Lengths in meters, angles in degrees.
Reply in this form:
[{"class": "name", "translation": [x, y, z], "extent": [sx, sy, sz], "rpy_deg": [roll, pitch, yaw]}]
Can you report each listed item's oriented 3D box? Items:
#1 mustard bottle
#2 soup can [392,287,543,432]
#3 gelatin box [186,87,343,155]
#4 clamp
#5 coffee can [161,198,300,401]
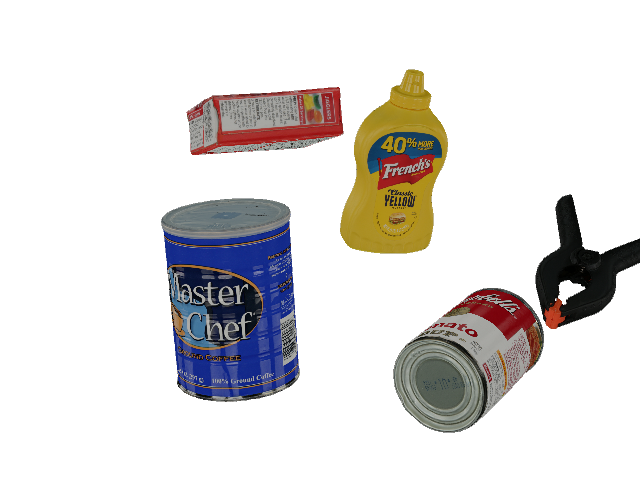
[{"class": "mustard bottle", "translation": [0.081, -0.082, 1.099], "extent": [0.096, 0.192, 0.058], "rpy_deg": [2, 26, -14]}, {"class": "soup can", "translation": [0.101, 0.080, 0.722], "extent": [0.069, 0.068, 0.102], "rpy_deg": [0, 16, 33]}, {"class": "gelatin box", "translation": [-0.034, -0.069, 0.621], "extent": [0.073, 0.030, 0.089], "rpy_deg": [-6, 2, -16]}, {"class": "clamp", "translation": [0.265, 0.019, 1.096], "extent": [0.120, 0.039, 0.171], "rpy_deg": [28, 51, 32]}, {"class": "coffee can", "translation": [-0.071, 0.045, 0.865], "extent": [0.103, 0.140, 0.103], "rpy_deg": [-3, 16, 1]}]
